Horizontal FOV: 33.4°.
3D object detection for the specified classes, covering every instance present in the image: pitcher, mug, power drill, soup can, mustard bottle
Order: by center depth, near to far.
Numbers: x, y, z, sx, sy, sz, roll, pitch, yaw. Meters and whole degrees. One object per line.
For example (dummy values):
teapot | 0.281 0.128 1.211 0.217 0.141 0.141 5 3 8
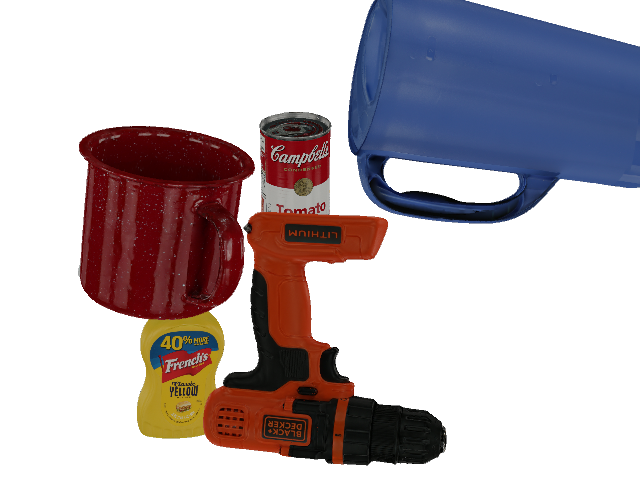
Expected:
mug | -0.079 -0.005 0.571 0.093 0.081 0.117 -11 29 -42
power drill | 0.007 0.074 0.803 0.184 0.187 0.057 4 -1 6
pitcher | 0.145 -0.101 0.821 0.242 0.145 0.149 10 -46 -8
soup can | -0.024 -0.064 1.027 0.068 0.102 0.068 0 27 0
mustard bottle | -0.160 0.132 1.234 0.096 0.192 0.058 0 18 -16

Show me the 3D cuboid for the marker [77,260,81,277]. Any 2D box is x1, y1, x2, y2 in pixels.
marker | -0.219 -0.007 1.046 0.020 0.020 0.121 0 40 -2
